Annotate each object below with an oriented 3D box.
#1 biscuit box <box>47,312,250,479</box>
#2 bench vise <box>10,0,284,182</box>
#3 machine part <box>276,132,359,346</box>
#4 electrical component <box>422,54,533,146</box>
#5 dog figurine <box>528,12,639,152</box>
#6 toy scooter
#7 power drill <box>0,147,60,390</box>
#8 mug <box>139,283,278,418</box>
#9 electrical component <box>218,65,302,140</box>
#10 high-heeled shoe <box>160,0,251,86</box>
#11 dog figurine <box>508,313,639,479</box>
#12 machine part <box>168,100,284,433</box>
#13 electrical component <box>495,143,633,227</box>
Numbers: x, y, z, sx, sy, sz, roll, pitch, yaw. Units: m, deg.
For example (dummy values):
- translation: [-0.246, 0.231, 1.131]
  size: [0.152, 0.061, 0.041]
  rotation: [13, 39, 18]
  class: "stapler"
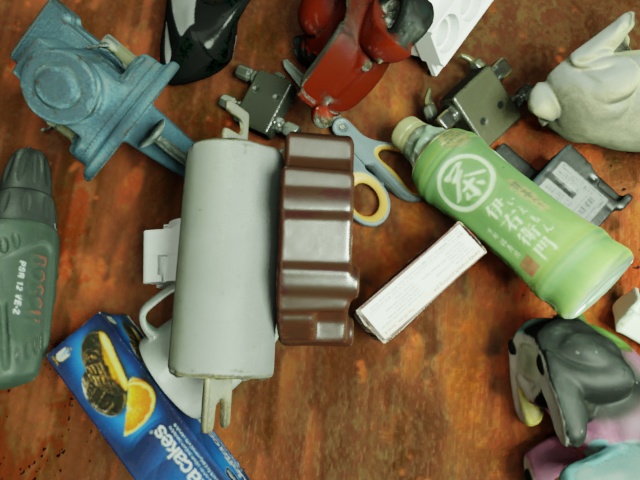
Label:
- translation: [-0.144, 0.157, 0.463]
  size: [0.063, 0.059, 0.203]
  rotation: [-41, 79, -6]
  class: "biscuit box"
- translation: [-0.159, -0.103, 0.480]
  size: [0.240, 0.224, 0.129]
  rotation: [38, 86, -21]
  class: "bench vise"
- translation: [-0.001, -0.001, 0.433]
  size: [0.056, 0.179, 0.179]
  rotation: [1, 78, 0]
  class: "machine part"
- translation: [0.149, -0.133, 0.520]
  size: [0.078, 0.045, 0.102]
  rotation: [43, 83, -20]
  class: "electrical component"
- translation: [0.293, -0.093, 0.465]
  size: [0.172, 0.121, 0.190]
  rotation: [-33, 82, 1]
  class: "dog figurine"
- translation: [0.018, -0.179, 0.497]
  size: [0.135, 0.075, 0.184]
  rotation: [-56, 37, 19]
  class: "toy scooter"
- translation: [-0.322, 0.013, 0.443]
  size: [0.086, 0.207, 0.232]
  rotation: [-20, 74, 31]
  class: "power drill"
- translation: [-0.094, 0.078, 0.463]
  size: [0.107, 0.081, 0.109]
  rotation: [-36, 108, -10]
  class: "mug"
- translation: [-0.053, -0.136, 0.533]
  size: [0.094, 0.021, 0.063]
  rotation: [28, 87, 18]
  class: "electrical component"
- translation: [-0.131, -0.279, 0.564]
  size: [0.145, 0.086, 0.249]
  rotation: [-36, 58, 25]
  class: "high-heeled shoe"
- translation: [0.275, 0.149, 0.424]
  size: [0.219, 0.108, 0.191]
  rotation: [-2, 75, -2]
  class: "dog figurine"
- translation: [-0.068, 0.015, 0.402]
  size: [0.079, 0.079, 0.243]
  rotation: [1, 78, 3]
  class: "machine part"
- translation: [0.210, -0.048, 0.495]
  size: [0.075, 0.047, 0.119]
  rotation: [-42, 81, -6]
  class: "electrical component"
